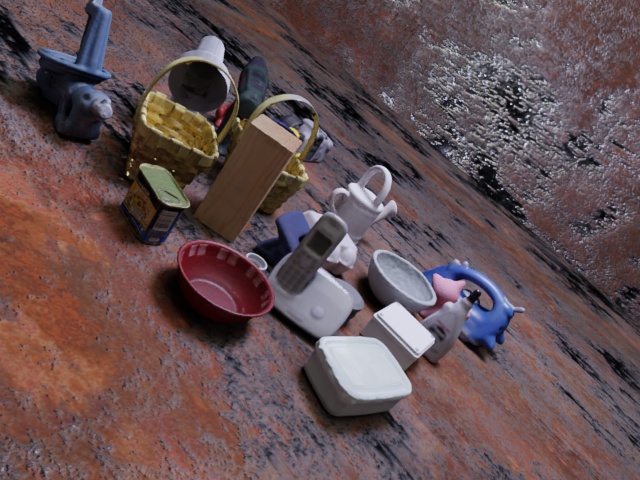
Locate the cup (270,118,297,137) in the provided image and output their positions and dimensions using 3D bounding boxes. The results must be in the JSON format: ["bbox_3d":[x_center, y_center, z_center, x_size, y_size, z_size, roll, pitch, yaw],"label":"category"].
[{"bbox_3d":[-0.117,-0.250,1.448,0.092,0.095,0.117,31,24,-15],"label":"cup"}]

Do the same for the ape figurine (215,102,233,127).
[{"bbox_3d":[-0.216,-0.321,1.444,0.078,0.092,0.076,36,23,-2],"label":"ape figurine"}]

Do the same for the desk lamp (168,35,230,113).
[{"bbox_3d":[-0.270,-0.321,1.212,0.118,0.213,0.203,27,25,-23],"label":"desk lamp"}]

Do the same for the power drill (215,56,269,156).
[{"bbox_3d":[-0.186,-0.304,1.308,0.076,0.208,0.229,27,25,-23],"label":"power drill"}]

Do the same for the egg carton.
[{"bbox_3d":[0.011,0.004,1.190,0.108,0.069,0.150,14,32,-43],"label":"egg carton"}]

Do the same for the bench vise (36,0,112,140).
[{"bbox_3d":[-0.391,-0.296,0.985,0.207,0.219,0.122,42,23,12],"label":"bench vise"}]

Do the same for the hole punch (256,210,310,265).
[{"bbox_3d":[-0.046,0.006,1.077,0.101,0.091,0.109,42,23,10],"label":"hole punch"}]

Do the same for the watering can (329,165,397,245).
[{"bbox_3d":[0.103,-0.087,1.333,0.173,0.194,0.100,2,41,-54],"label":"watering can"}]

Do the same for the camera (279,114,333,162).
[{"bbox_3d":[-0.047,-0.302,1.638,0.136,0.100,0.144,47,25,23],"label":"camera"}]

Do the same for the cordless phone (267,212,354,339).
[{"bbox_3d":[0.007,0.058,0.937,0.147,0.185,0.094,37,23,-1],"label":"cordless phone"}]

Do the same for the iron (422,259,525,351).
[{"bbox_3d":[0.347,0.130,1.344,0.257,0.141,0.119,47,25,22],"label":"iron"}]

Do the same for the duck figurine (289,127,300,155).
[{"bbox_3d":[-0.086,-0.253,1.511,0.104,0.086,0.078,40,23,7],"label":"duck figurine"}]

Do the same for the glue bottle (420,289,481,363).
[{"bbox_3d":[0.252,0.158,1.116,0.078,0.173,0.037,44,24,15],"label":"glue bottle"}]

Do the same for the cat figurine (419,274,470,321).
[{"bbox_3d":[0.280,0.140,1.259,0.067,0.117,0.127,16,31,-41],"label":"cat figurine"}]

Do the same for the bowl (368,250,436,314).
[{"bbox_3d":[0.160,0.102,1.215,0.168,0.074,0.167,31,24,-15],"label":"bowl"}]
